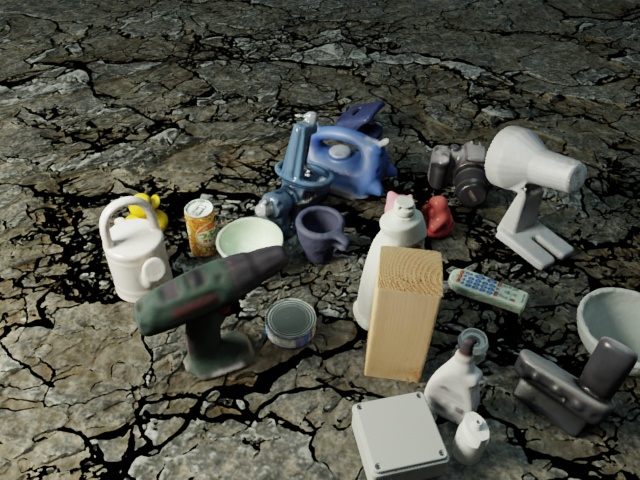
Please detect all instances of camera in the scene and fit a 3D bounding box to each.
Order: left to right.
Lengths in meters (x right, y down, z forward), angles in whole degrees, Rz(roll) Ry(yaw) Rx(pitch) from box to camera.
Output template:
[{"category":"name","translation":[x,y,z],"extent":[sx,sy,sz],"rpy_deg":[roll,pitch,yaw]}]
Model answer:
[{"category":"camera","translation":[0.310,-0.145,1.233],"extent":[0.143,0.101,0.137],"rpy_deg":[7,43,4]}]

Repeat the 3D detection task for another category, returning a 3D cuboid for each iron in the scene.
[{"category":"iron","translation":[0.037,-0.190,1.238],"extent":[0.257,0.141,0.119],"rpy_deg":[20,46,18]}]

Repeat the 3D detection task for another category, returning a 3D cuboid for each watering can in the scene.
[{"category":"watering can","translation":[-0.307,0.012,0.967],"extent":[0.172,0.194,0.101],"rpy_deg":[25,48,22]}]

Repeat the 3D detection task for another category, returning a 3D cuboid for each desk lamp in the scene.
[{"category":"desk lamp","translation":[0.409,-0.090,1.096],"extent":[0.118,0.214,0.202],"rpy_deg":[-24,49,-25]}]

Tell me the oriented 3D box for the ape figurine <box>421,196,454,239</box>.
[{"category":"ape figurine","translation":[0.230,-0.050,1.134],"extent":[0.076,0.092,0.078],"rpy_deg":[13,44,12]}]

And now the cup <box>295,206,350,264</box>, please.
[{"category":"cup","translation":[0.010,0.004,1.064],"extent":[0.117,0.095,0.092],"rpy_deg":[35,52,30]}]

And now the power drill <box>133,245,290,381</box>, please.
[{"category":"power drill","translation":[-0.152,0.111,0.857],"extent":[0.230,0.208,0.075],"rpy_deg":[-17,46,-19]}]

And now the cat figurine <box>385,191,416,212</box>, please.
[{"category":"cat figurine","translation":[0.156,-0.032,1.092],"extent":[0.067,0.118,0.127],"rpy_deg":[1,43,-1]}]

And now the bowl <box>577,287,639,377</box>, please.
[{"category":"bowl","translation":[0.495,0.161,0.933],"extent":[0.167,0.075,0.167],"rpy_deg":[1,43,-1]}]

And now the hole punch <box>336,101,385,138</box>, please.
[{"category":"hole punch","translation":[0.096,-0.292,1.387],"extent":[0.101,0.091,0.109],"rpy_deg":[21,46,19]}]

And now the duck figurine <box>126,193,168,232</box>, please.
[{"category":"duck figurine","translation":[-0.348,-0.048,1.108],"extent":[0.077,0.086,0.105],"rpy_deg":[32,51,28]}]

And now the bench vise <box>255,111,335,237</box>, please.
[{"category":"bench vise","translation":[-0.040,-0.123,1.106],"extent":[0.121,0.220,0.207],"rpy_deg":[13,44,11]}]

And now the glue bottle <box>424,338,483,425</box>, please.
[{"category":"glue bottle","translation":[0.196,0.195,0.810],"extent":[0.078,0.173,0.037],"rpy_deg":[25,48,23]}]

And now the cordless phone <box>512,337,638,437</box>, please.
[{"category":"cordless phone","translation":[0.366,0.181,0.825],"extent":[0.147,0.185,0.094],"rpy_deg":[29,49,26]}]
